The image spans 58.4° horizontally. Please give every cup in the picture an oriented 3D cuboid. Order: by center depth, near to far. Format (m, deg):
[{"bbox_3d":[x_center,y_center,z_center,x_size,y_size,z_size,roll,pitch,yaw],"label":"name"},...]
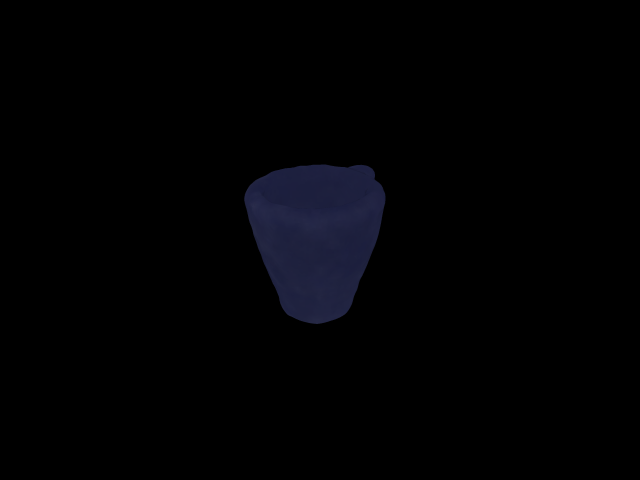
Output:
[{"bbox_3d":[0.004,0.001,0.400,0.091,0.095,0.118,16,31,28],"label":"cup"}]
